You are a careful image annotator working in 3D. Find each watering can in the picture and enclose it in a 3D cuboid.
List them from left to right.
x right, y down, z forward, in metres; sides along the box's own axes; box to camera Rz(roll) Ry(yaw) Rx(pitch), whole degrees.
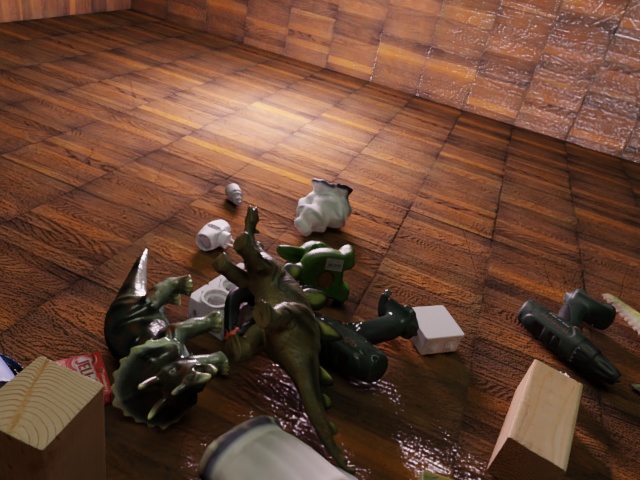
[{"bbox_3d":[-0.056,0.306,0.603,0.226,0.104,0.345,25,2,32],"label":"watering can"}]

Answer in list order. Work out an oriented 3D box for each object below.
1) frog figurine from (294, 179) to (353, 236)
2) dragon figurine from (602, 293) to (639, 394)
[{"bbox_3d":[0.004,-0.067,1.325,0.137,0.120,0.162,25,68,4],"label":"frog figurine"},{"bbox_3d":[0.736,0.262,1.061,0.245,0.119,0.415,-24,38,-33],"label":"dragon figurine"}]
